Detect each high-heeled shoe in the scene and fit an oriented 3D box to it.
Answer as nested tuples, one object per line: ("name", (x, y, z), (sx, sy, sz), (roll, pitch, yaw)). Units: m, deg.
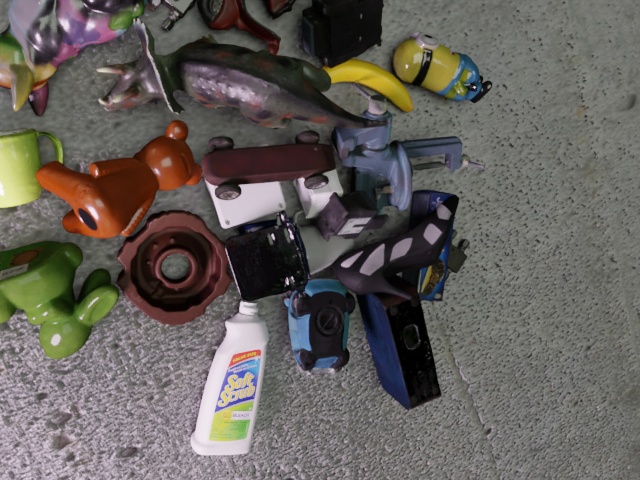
("high-heeled shoe", (0.132, -0.002, 0.917), (0.145, 0.086, 0.249), (25, 62, 18))

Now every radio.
("radio", (0.139, 0.177, 0.959), (0.073, 0.131, 0.229), (-21, 105, -15))

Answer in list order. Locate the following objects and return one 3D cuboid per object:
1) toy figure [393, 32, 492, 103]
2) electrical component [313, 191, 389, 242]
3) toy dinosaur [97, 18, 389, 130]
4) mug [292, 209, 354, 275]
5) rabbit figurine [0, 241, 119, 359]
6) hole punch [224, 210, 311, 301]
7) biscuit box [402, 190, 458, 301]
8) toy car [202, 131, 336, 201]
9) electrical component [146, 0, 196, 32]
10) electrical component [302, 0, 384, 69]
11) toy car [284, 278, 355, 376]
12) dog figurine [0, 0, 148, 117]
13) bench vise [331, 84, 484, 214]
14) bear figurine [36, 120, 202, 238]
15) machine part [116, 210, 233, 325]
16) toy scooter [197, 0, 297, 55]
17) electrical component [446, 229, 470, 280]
("toy figure", (0.213, -0.294, 0.942), (0.180, 0.082, 0.089), (23, 87, -24))
("electrical component", (0.057, -0.041, 0.874), (0.119, 0.048, 0.074), (-11, 147, -41))
("toy dinosaur", (-0.106, -0.215, 0.743), (0.405, 0.192, 0.131), (11, 109, 8))
("mug", (-0.002, -0.003, 0.913), (0.107, 0.081, 0.109), (-18, 91, -28))
("rabbit figurine", (-0.379, 0.088, 0.779), (0.159, 0.121, 0.170), (-25, 124, -22))
("hole punch", (-0.078, 0.025, 0.855), (0.116, 0.092, 0.142), (-13, 101, 6))
("biscuit box", (0.200, 0.009, 0.993), (0.059, 0.063, 0.202), (4, 98, -22))
("toy car", (-0.076, -0.113, 0.810), (0.202, 0.053, 0.089), (-9, 75, -20))
("electrical component", (-0.218, -0.370, 0.786), (0.078, 0.045, 0.102), (43, 83, -20))
("electrical component", (0.034, -0.342, 0.849), (0.134, 0.058, 0.114), (-28, 148, -13))
("toy car", (-0.007, 0.144, 0.914), (0.109, 0.103, 0.161), (1, 87, -24))
("dog figurine", (-0.345, -0.268, 0.719), (0.191, 0.108, 0.219), (15, 97, -8))
("bench vise", (0.140, -0.142, 0.899), (0.241, 0.129, 0.223), (-7, 117, -10))
("bear figurine", (-0.277, -0.093, 0.779), (0.196, 0.132, 0.120), (-52, 145, -36))
("machine part", (-0.226, 0.041, 0.842), (0.179, 0.056, 0.179), (-4, 101, -20))
("toy scooter", (-0.084, -0.364, 0.822), (0.184, 0.075, 0.135), (-46, 110, -5))
("electrical component", (0.249, 0.030, 1.037), (0.063, 0.021, 0.094), (34, 87, -22))
